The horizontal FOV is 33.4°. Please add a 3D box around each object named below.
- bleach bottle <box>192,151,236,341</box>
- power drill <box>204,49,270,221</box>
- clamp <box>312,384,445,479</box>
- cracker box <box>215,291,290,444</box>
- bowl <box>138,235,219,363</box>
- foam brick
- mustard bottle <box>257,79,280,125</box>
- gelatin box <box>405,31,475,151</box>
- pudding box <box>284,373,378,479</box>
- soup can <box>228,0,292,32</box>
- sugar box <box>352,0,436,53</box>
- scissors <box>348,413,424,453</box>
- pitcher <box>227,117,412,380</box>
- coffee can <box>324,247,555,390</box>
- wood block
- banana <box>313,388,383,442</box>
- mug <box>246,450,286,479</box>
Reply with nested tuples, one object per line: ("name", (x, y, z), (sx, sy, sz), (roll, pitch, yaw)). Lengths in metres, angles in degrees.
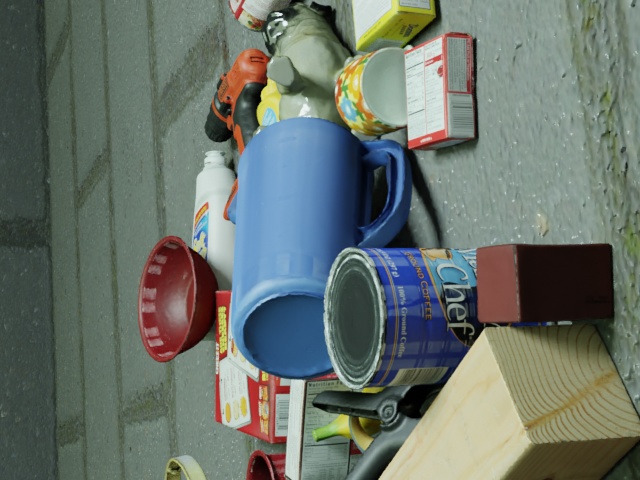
("bleach bottle", (-0.141, 0.006, 1.438), (0.103, 0.068, 0.251), (155, 115, -62))
("power drill", (-0.100, -0.120, 1.347), (0.185, 0.057, 0.187), (128, 137, -57))
("clamp", (0.062, 0.158, 0.873), (0.172, 0.039, 0.120), (-27, 52, 33))
("cracker box", (-0.060, 0.139, 1.231), (0.214, 0.072, 0.164), (173, 98, -68))
("bowl", (-0.174, 0.077, 1.363), (0.162, 0.055, 0.162), (-15, 71, 54))
("foam brick", (0.150, 0.029, 0.719), (0.051, 0.078, 0.053), (172, 98, -66))
("mustard bottle", (-0.033, -0.105, 1.182), (0.096, 0.058, 0.191), (100, 159, -58))
("gelatin box", (0.101, -0.124, 0.900), (0.073, 0.030, 0.089), (171, 98, -68))
("pudding box", (0.016, 0.178, 1.023), (0.039, 0.089, 0.113), (-156, 68, -65))
("soup can", (-0.060, -0.297, 1.237), (0.102, 0.068, 0.068), (133, 132, -58))
("sugar box", (0.062, -0.269, 0.978), (0.093, 0.048, 0.176), (150, 121, -64))
("scissors", (0.051, 0.217, 0.976), (0.096, 0.016, 0.202), (34, 132, 14))
("pitcher", (-0.006, 0.001, 0.936), (0.243, 0.145, 0.149), (-89, 18, -54))
("coffee can", (0.086, 0.056, 0.790), (0.103, 0.140, 0.103), (180, 90, -68))
("wood block", (0.126, 0.156, 0.758), (0.206, 0.090, 0.090), (116, 147, -45))
("banana", (0.058, 0.111, 0.952), (0.037, 0.069, 0.198), (54, 130, 49))
("mug", (-0.030, 0.273, 1.141), (0.117, 0.081, 0.093), (122, 142, -51))
